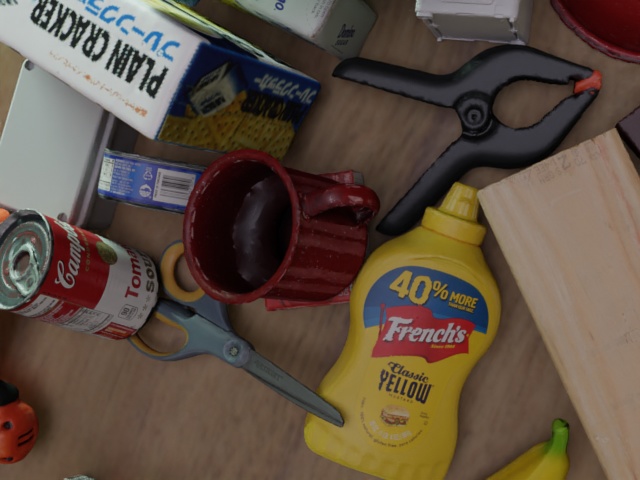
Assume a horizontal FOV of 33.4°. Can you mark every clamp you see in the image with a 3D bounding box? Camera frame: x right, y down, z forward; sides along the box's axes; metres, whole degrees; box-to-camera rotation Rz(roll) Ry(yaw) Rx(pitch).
[{"bbox_3d":[0.098,-0.069,0.692,0.172,0.039,0.120,-6,101,16],"label":"clamp"}]

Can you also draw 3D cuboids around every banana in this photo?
[{"bbox_3d":[0.083,0.175,0.681,0.198,0.037,0.069,-33,118,14],"label":"banana"}]

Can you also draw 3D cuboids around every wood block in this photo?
[{"bbox_3d":[0.180,0.048,0.637,0.090,0.090,0.206,-25,83,15],"label":"wood block"}]

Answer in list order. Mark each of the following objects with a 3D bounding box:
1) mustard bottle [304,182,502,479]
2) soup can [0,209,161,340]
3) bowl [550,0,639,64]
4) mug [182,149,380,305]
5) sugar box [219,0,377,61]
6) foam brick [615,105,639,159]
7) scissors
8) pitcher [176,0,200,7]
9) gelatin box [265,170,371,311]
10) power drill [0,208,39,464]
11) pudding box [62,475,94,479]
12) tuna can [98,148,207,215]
[{"bbox_3d":[0.063,0.056,0.682,0.096,0.058,0.192,18,96,-3],"label":"mustard bottle"},{"bbox_3d":[-0.167,0.026,0.726,0.069,0.102,0.068,-14,66,34],"label":"soup can"},{"bbox_3d":[0.212,-0.191,0.650,0.162,0.055,0.162,0,89,17],"label":"bowl"},{"bbox_3d":[-0.015,-0.008,0.654,0.117,0.081,0.093,-26,69,33],"label":"mug"},{"bbox_3d":[-0.055,-0.178,0.709,0.176,0.093,0.048,32,98,15],"label":"sugar box"},{"bbox_3d":[0.223,-0.055,0.646,0.053,0.051,0.078,-38,79,12],"label":"foam brick"},{"bbox_3d":[-0.055,0.055,0.715,0.202,0.016,0.096,10,81,35],"label":"scissors"},{"bbox_3d":[0.014,-0.208,0.568,0.243,0.149,0.145,-2,93,3],"label":"pitcher"},{"bbox_3d":[-0.005,0.001,0.724,0.073,0.030,0.089,-7,87,17],"label":"gelatin box"},{"bbox_3d":[-0.286,0.060,0.775,0.185,0.057,0.188,11,111,21],"label":"power drill"},{"bbox_3d":[-0.154,0.196,0.724,0.090,0.113,0.039,16,91,15],"label":"pudding box"},{"bbox_3d":[-0.107,-0.039,0.726,0.086,0.086,0.034,12,94,16],"label":"tuna can"}]
